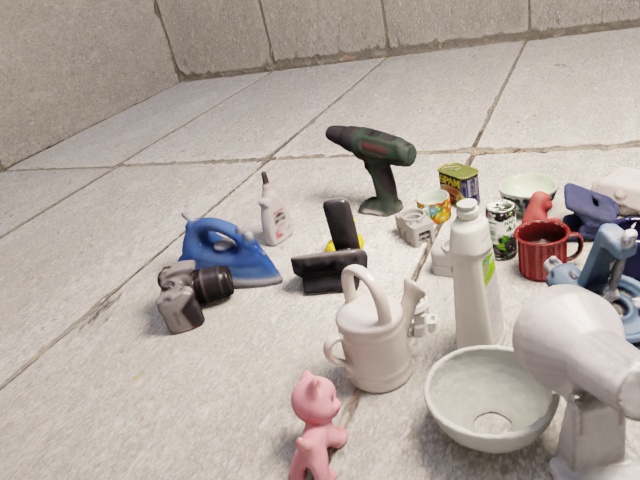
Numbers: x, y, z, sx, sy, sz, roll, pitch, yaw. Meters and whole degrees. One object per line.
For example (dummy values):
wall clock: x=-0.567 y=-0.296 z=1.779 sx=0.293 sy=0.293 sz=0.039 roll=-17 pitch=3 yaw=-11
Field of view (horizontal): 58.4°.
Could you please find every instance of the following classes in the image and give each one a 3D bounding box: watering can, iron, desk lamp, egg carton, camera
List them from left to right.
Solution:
camera: x=-0.245 y=0.095 z=1.131 sx=0.137 sy=0.101 sz=0.143 roll=-14 pitch=28 yaw=-2
iron: x=-0.195 y=0.013 z=1.218 sx=0.257 sy=0.142 sz=0.119 roll=7 pitch=34 yaw=34
watering can: x=0.079 y=0.116 z=0.848 sx=0.100 sy=0.194 sz=0.173 roll=10 pitch=35 yaw=37
desk lamp: x=0.302 y=0.178 z=0.616 sx=0.118 sy=0.214 sz=0.203 roll=-15 pitch=28 yaw=-2
egg carton: x=0.622 y=-0.094 z=1.140 sx=0.107 sy=0.069 sz=0.149 roll=-28 pitch=31 yaw=-26

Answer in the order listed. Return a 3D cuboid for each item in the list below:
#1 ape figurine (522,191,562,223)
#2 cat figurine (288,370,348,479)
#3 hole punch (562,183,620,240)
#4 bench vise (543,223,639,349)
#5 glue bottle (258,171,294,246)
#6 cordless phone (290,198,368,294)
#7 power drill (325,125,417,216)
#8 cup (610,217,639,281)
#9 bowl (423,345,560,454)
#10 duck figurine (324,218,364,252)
ape figurine: x=0.433 y=-0.052 z=1.121 sx=0.076 sy=0.092 sz=0.078 roll=-9 pitch=28 yaw=8
cat figurine: x=-0.009 y=0.235 z=0.748 sx=0.067 sy=0.118 sz=0.128 roll=-4 pitch=29 yaw=17
hole punch: x=0.517 y=-0.058 z=1.097 sx=0.100 sy=0.091 sz=0.109 roll=-1 pitch=30 yaw=22
bench vise: x=0.372 y=0.064 z=0.792 sx=0.122 sy=0.220 sz=0.206 roll=-27 pitch=30 yaw=-24
glue bottle: x=-0.110 y=-0.077 z=1.314 sx=0.037 sy=0.173 sz=0.078 roll=9 pitch=35 yaw=36
cordless phone: x=0.010 y=0.004 z=1.098 sx=0.147 sy=0.185 sz=0.094 roll=-8 pitch=28 yaw=9
power drill: x=0.122 y=-0.166 z=1.342 sx=0.228 sy=0.209 sz=0.076 roll=9 pitch=35 yaw=36
cup: x=0.528 y=0.024 z=0.935 sx=0.117 sy=0.095 sz=0.092 roll=17 pitch=40 yaw=44
bowl: x=0.219 y=0.214 z=0.734 sx=0.167 sy=0.075 sz=0.167 roll=-10 pitch=28 yaw=6
duck figurine: x=0.046 y=-0.010 z=1.216 sx=0.077 sy=0.086 sz=0.105 roll=12 pitch=36 yaw=39
